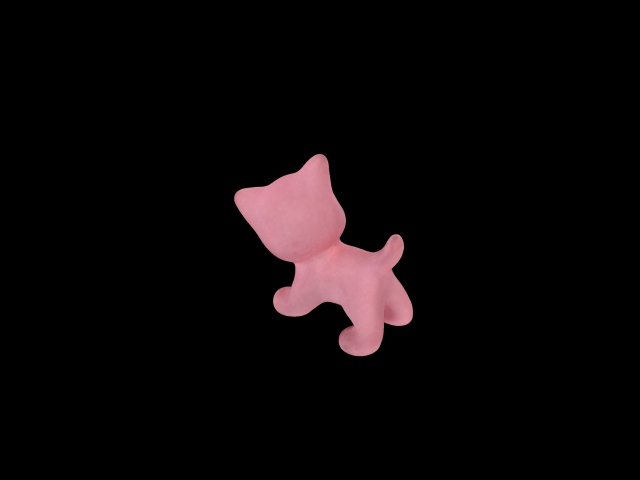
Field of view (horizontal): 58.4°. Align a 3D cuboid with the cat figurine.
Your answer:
[{"bbox_3d":[0.004,0.001,0.400,0.127,0.118,0.067,22,40,30],"label":"cat figurine"}]
